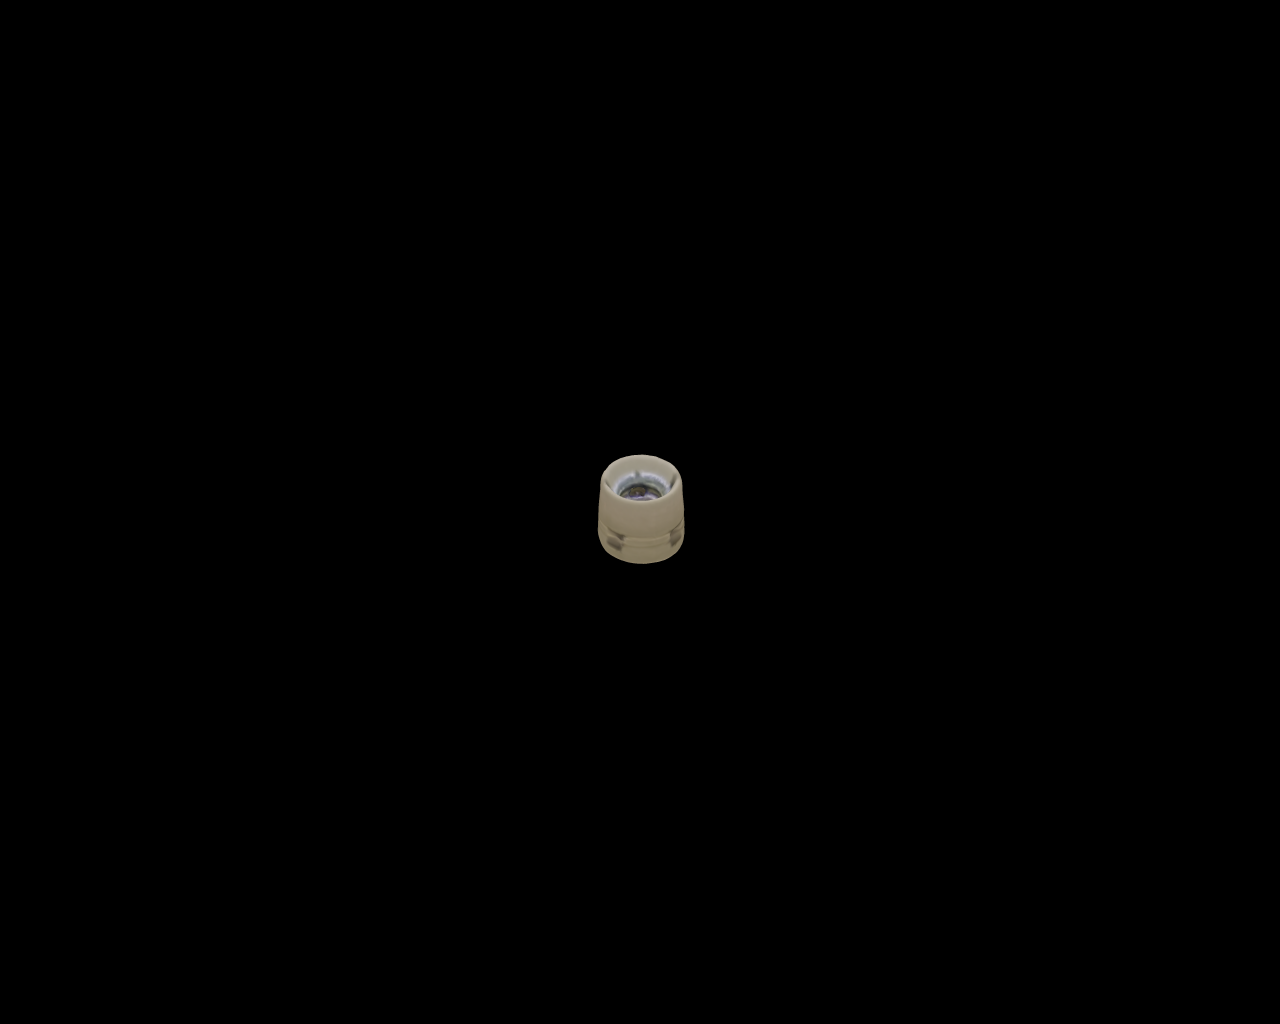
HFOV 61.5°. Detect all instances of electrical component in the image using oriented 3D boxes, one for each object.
[{"bbox_3d":[0.001,-0.003,0.650,0.055,0.047,0.055,0,39,0],"label":"electrical component"}]
